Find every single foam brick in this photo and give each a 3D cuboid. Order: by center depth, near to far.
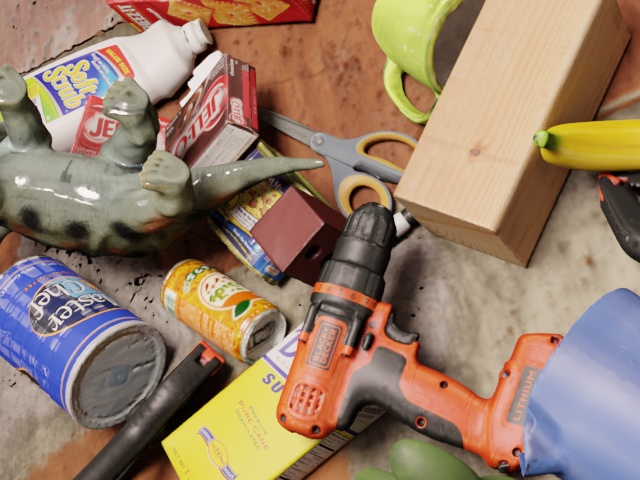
[{"bbox_3d":[-0.006,0.001,0.849,0.053,0.078,0.051,-48,53,12],"label":"foam brick"}]

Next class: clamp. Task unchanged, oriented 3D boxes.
[{"bbox_3d":[0.282,-0.004,0.726,0.164,0.036,0.210,-26,38,-18],"label":"clamp"},{"bbox_3d":[-0.146,0.156,0.877,0.039,0.120,0.171,39,90,-3],"label":"clamp"}]

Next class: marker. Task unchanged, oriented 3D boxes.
[{"bbox_3d":[0.046,0.002,0.883,0.121,0.020,0.020,-38,57,11],"label":"marker"}]

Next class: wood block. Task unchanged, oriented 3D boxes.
[{"bbox_3d":[0.150,-0.098,0.824,0.091,0.090,0.206,22,82,32],"label":"wood block"}]

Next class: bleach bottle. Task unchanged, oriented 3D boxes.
[{"bbox_3d":[-0.222,-0.156,1.070,0.251,0.068,0.102,-26,60,15],"label":"bleach bottle"}]

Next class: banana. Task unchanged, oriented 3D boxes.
[{"bbox_3d":[0.242,-0.068,0.765,0.197,0.069,0.037,-3,101,-3],"label":"banana"}]

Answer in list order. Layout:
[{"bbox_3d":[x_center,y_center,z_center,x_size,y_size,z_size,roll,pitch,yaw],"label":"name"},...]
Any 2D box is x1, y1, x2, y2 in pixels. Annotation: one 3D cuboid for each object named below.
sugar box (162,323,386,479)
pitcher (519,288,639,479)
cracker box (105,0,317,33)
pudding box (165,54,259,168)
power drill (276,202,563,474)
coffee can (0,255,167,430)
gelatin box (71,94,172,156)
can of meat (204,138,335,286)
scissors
[{"bbox_3d":[-0.035,0.146,0.854,0.176,0.048,0.093,-42,57,9],"label":"sugar box"},{"bbox_3d":[0.260,0.136,0.657,0.243,0.144,0.149,33,100,31],"label":"pitcher"},{"bbox_3d":[-0.095,-0.295,1.049,0.214,0.072,0.164,4,72,31],"label":"cracker box"},{"bbox_3d":[-0.099,-0.097,0.956,0.114,0.039,0.090,-46,34,38],"label":"pudding box"},{"bbox_3d":[0.078,0.077,0.781,0.188,0.057,0.184,17,80,15],"label":"power drill"},{"bbox_3d":[-0.219,0.088,0.943,0.140,0.102,0.103,30,86,34],"label":"coffee can"},{"bbox_3d":[-0.187,-0.089,1.011,0.030,0.089,0.073,147,138,-69],"label":"gelatin box"},{"bbox_3d":[-0.044,-0.023,0.921,0.084,0.057,0.102,-47,56,6],"label":"can of meat"},{"bbox_3d":[0.002,-0.066,0.937,0.202,0.016,0.096,12,77,32],"label":"scissors"}]
